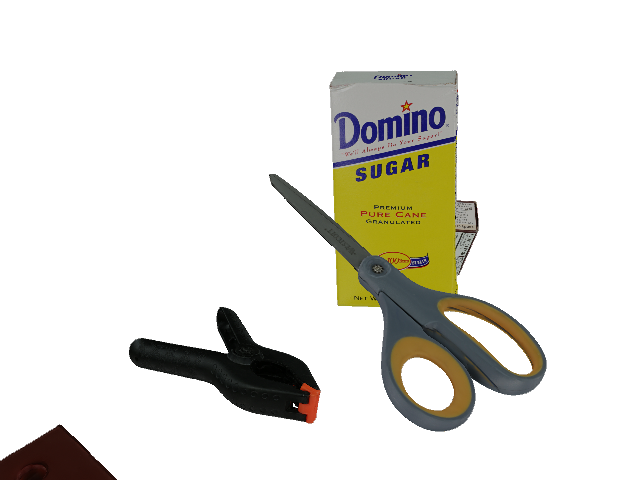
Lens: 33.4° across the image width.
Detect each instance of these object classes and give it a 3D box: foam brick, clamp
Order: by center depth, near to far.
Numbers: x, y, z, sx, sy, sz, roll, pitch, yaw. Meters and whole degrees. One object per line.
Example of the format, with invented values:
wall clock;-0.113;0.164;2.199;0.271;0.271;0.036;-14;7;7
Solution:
foam brick;-0.114;0.133;0.482;0.052;0.051;0.078;-31;44;-31
clamp;-0.064;0.104;0.915;0.172;0.039;0.120;21;32;25

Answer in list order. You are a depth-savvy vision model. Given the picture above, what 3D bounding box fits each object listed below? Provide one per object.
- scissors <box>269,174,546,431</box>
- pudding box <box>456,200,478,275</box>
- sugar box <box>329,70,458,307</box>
scissors;0.026;0.034;0.588;0.202;0.016;0.096;30;51;19
pudding box;0.087;-0.004;1.023;0.113;0.039;0.090;1;-30;-5
sugar box;0.056;-0.037;0.800;0.093;0.176;0.048;0;23;9
